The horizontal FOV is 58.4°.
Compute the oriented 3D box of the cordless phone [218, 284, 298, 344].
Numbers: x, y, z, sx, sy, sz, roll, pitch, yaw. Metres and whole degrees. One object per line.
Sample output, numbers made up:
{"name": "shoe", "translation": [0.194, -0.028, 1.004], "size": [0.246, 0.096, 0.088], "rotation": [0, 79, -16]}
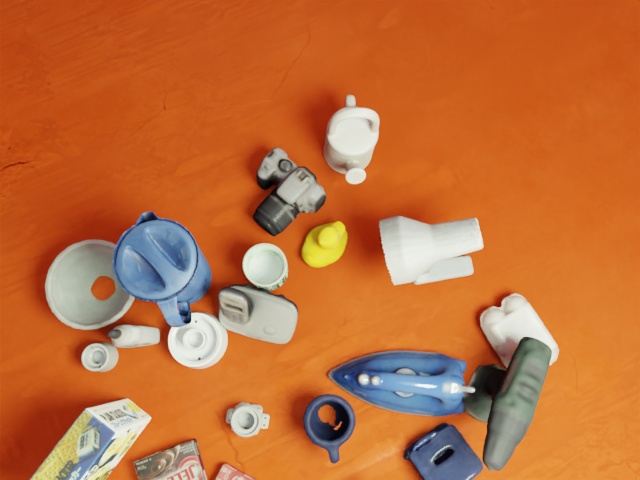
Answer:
{"name": "cordless phone", "translation": [-0.113, 0.128, 1.023], "size": [0.147, 0.185, 0.094], "rotation": [13, 79, 0]}

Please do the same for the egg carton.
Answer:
{"name": "egg carton", "translation": [0.377, 0.185, 1.092], "size": [0.107, 0.069, 0.150], "rotation": [-32, 82, -8]}

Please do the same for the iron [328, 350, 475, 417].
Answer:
{"name": "iron", "translation": [0.146, 0.257, 1.031], "size": [0.258, 0.141, 0.119], "rotation": [4, 79, -1]}

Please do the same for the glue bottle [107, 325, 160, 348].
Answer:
{"name": "glue bottle", "translation": [-0.339, 0.169, 1.011], "size": [0.078, 0.173, 0.037], "rotation": [-5, 79, -3]}

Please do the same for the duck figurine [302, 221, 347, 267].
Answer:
{"name": "duck figurine", "translation": [0.010, 0.004, 1.103], "size": [0.104, 0.086, 0.077], "rotation": [-43, 83, -9]}

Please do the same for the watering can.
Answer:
{"name": "watering can", "translation": [0.064, -0.195, 1.089], "size": [0.101, 0.194, 0.173], "rotation": [-24, 81, -7]}

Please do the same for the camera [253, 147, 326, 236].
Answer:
{"name": "camera", "translation": [-0.077, -0.087, 1.110], "size": [0.143, 0.101, 0.137], "rotation": [41, 80, 6]}

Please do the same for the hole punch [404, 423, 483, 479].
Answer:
{"name": "hole punch", "translation": [0.221, 0.397, 1.033], "size": [0.109, 0.091, 0.101], "rotation": [-33, 82, -8]}

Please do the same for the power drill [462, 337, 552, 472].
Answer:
{"name": "power drill", "translation": [0.318, 0.280, 1.000], "size": [0.075, 0.208, 0.230], "rotation": [28, 79, 4]}

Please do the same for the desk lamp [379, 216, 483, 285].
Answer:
{"name": "desk lamp", "translation": [0.199, 0.014, 1.044], "size": [0.203, 0.213, 0.118], "rotation": [-10, 79, -4]}

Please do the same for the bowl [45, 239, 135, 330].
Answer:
{"name": "bowl", "translation": [-0.417, 0.086, 1.074], "size": [0.167, 0.074, 0.167], "rotation": [1, 79, -2]}

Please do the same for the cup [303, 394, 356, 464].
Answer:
{"name": "cup", "translation": [0.018, 0.336, 1.034], "size": [0.091, 0.095, 0.118], "rotation": [-9, 79, -4]}
